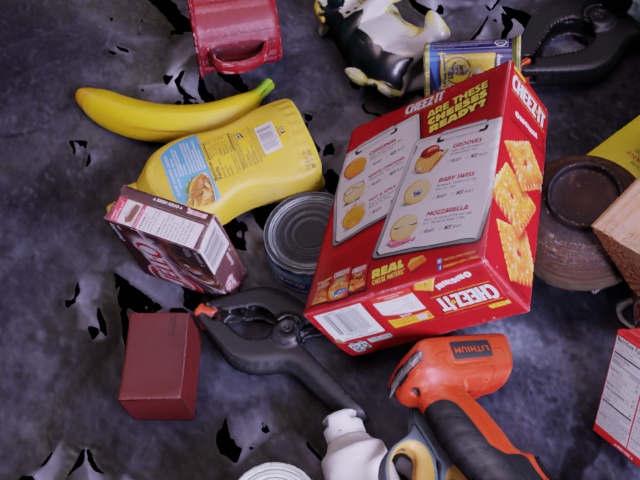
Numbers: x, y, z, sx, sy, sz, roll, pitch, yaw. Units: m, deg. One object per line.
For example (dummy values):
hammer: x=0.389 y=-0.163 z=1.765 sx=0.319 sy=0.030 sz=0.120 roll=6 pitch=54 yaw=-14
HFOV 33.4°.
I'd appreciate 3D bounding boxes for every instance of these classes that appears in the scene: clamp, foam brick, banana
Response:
clamp: x=-0.016 y=0.074 z=0.882 sx=0.172 sy=0.039 sz=0.120 roll=21 pitch=54 yaw=16
foam brick: x=-0.129 y=0.104 z=0.872 sx=0.053 sy=0.051 sz=0.078 roll=-1 pitch=60 yaw=7
clamp: x=0.270 y=-0.196 z=0.997 sx=0.209 sy=0.036 sz=0.165 roll=-38 pitch=61 yaw=-18
banana: x=-0.143 y=-0.120 z=1.017 sx=0.198 sy=0.037 sz=0.069 roll=0 pitch=41 yaw=7

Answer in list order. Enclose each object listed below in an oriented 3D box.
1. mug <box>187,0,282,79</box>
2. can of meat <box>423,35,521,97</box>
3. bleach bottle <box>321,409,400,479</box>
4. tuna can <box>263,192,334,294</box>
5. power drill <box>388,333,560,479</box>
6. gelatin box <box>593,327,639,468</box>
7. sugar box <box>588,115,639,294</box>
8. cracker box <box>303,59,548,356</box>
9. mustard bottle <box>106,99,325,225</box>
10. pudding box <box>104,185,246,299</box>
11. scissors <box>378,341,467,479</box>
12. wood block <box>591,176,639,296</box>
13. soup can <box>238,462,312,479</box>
mug: x=-0.080 y=-0.199 z=1.018 sx=0.081 sy=0.093 sz=0.117 roll=-10 pitch=44 yaw=-3
can of meat: x=0.136 y=-0.128 z=0.945 sx=0.084 sy=0.057 sz=0.102 roll=-1 pitch=102 yaw=11
bleach bottle: x=0.052 y=0.231 z=0.740 sx=0.068 sy=0.102 sz=0.251 roll=-17 pitch=59 yaw=-7
tuna can: x=-0.006 y=0.001 z=0.924 sx=0.086 sy=0.034 sz=0.086 roll=-4 pitch=59 yaw=6
power drill: x=0.146 y=0.152 z=0.764 sx=0.184 sy=0.057 sz=0.188 roll=2 pitch=42 yaw=-38
gelatin box: x=0.241 y=0.118 z=0.774 sx=0.030 sy=0.089 sz=0.073 roll=-2 pitch=23 yaw=-27
sugar box: x=0.266 y=-0.043 z=0.903 sx=0.176 sy=0.048 sz=0.093 roll=-35 pitch=62 yaw=-14
cracker box: x=0.089 y=-0.023 z=0.844 sx=0.164 sy=0.072 sz=0.213 roll=-20 pitch=39 yaw=35
mustard bottle: x=-0.098 y=-0.055 z=0.957 sx=0.191 sy=0.058 sz=0.096 roll=-21 pitch=58 yaw=-4
pudding box: x=-0.118 y=0.006 z=0.892 sx=0.090 sy=0.113 sz=0.039 roll=17 pitch=67 yaw=18
scissors: x=0.091 y=0.146 z=0.801 sx=0.096 sy=0.016 sz=0.201 roll=31 pitch=31 yaw=-2
wood block: x=0.306 y=-0.040 z=0.752 sx=0.206 sy=0.090 sz=0.090 roll=-45 pitch=37 yaw=-3
soup can: x=-0.026 y=0.207 z=0.766 sx=0.068 sy=0.102 sz=0.068 roll=-4 pitch=59 yaw=6
